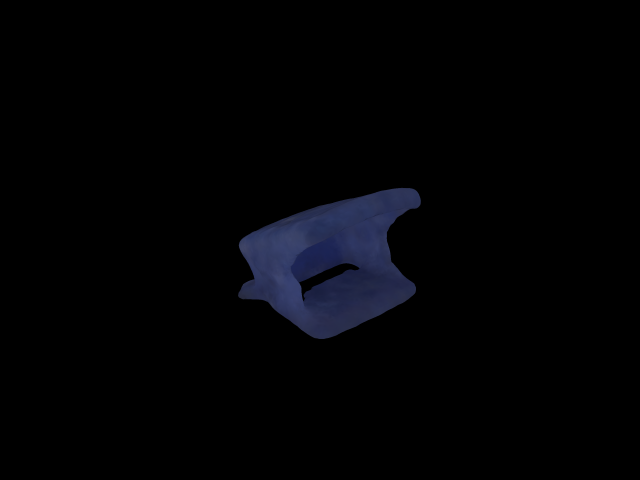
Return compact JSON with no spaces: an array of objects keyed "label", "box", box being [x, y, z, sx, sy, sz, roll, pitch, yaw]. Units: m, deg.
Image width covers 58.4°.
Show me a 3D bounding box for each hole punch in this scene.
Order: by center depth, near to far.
[{"label":"hole punch","box":[0.004,0.001,0.400,0.109,0.091,0.100,-21,33,-36]}]
